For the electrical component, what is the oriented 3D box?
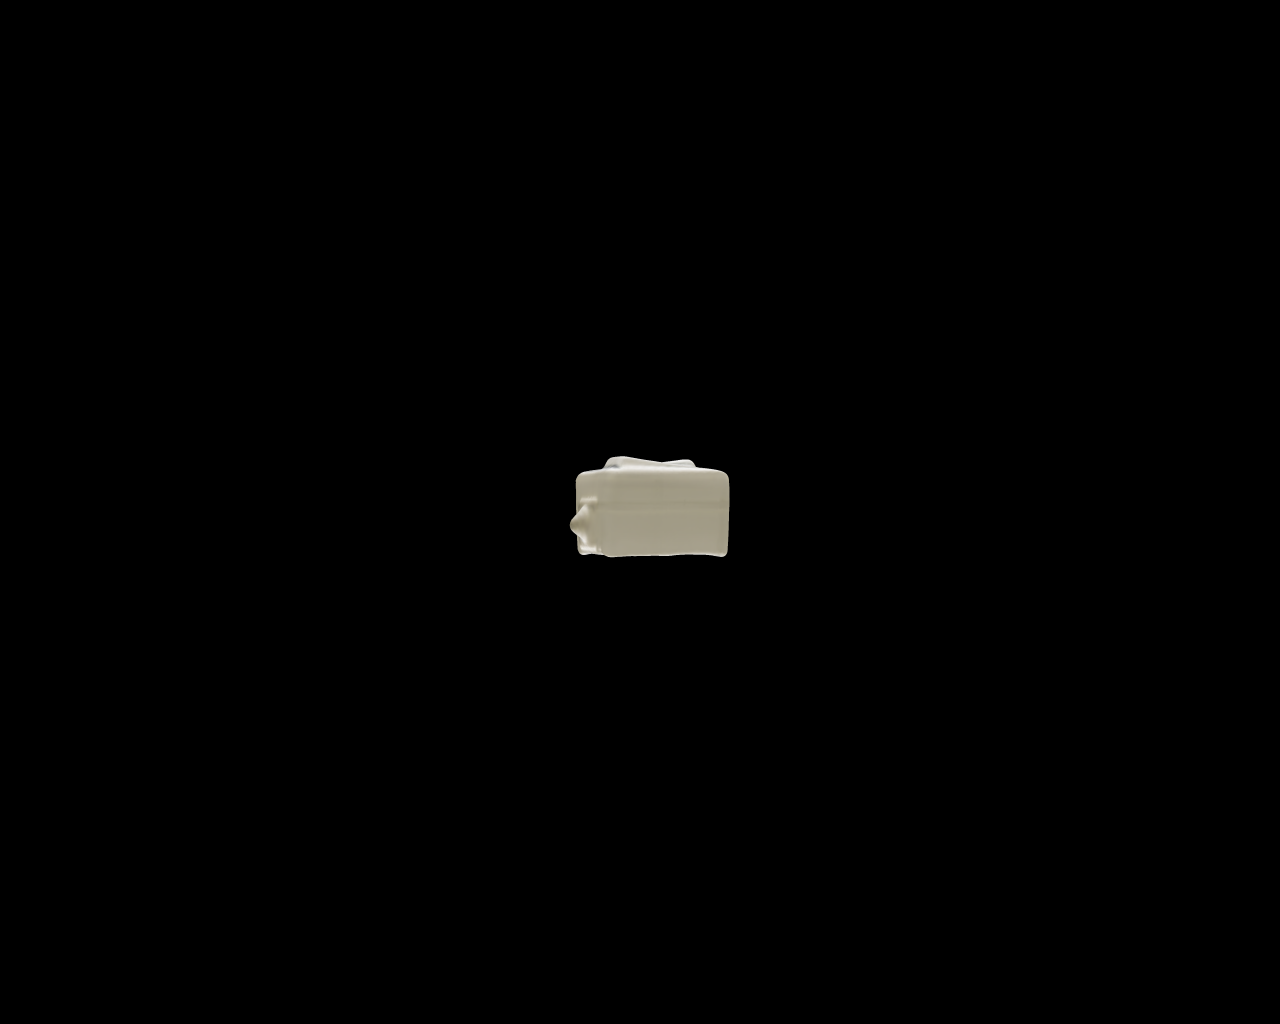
[{"bbox_3d":[0.001,-0.003,0.650,0.096,0.061,0.061,0,0,-21],"label":"electrical component"}]
